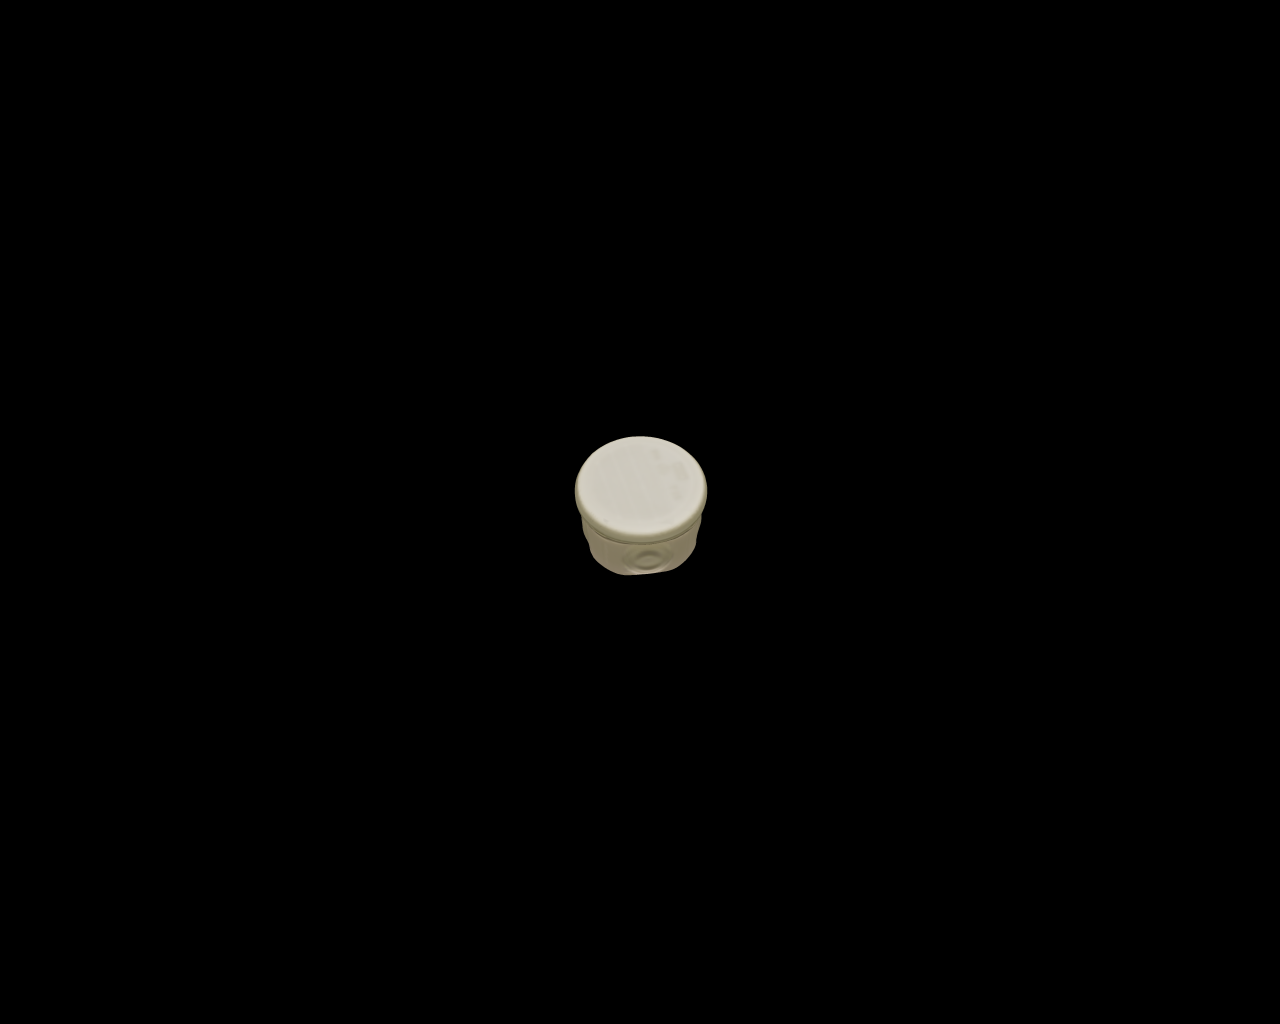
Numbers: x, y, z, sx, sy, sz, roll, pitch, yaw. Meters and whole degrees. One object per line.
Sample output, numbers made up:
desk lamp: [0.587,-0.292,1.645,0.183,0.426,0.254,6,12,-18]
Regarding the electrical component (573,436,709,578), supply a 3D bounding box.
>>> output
electrical component: [0.001,-0.003,0.650,0.080,0.080,0.050,0,-37,0]
